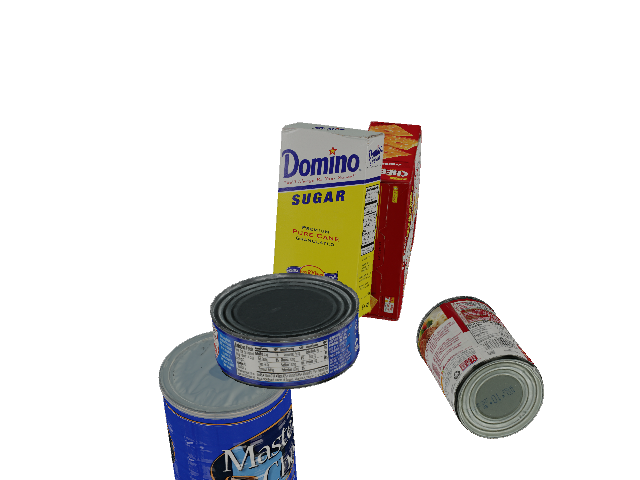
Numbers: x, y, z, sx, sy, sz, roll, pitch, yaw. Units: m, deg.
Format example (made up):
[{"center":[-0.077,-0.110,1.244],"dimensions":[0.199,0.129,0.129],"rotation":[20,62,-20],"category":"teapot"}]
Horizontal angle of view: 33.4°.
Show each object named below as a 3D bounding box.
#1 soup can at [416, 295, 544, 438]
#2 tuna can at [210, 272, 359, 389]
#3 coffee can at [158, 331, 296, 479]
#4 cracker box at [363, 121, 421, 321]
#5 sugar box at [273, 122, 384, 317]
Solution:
[{"center":[0.118,0.093,0.795],"dimensions":[0.068,0.068,0.102],"rotation":[0,22,-11],"category":"soup can"},{"center":[-0.020,0.051,0.616],"dimensions":[0.086,0.034,0.086],"rotation":[-2,23,1],"category":"tuna can"},{"center":[-0.072,0.158,0.863],"dimensions":[0.103,0.140,0.103],"rotation":[-2,32,1],"category":"coffee can"},{"center":[0.072,-0.029,1.225],"dimensions":[0.072,0.164,0.213],"rotation":[6,23,7],"category":"cracker box"},{"center":[0.005,-0.019,1.012],"dimensions":[0.093,0.176,0.048],"rotation":[9,16,25],"category":"sugar box"}]
